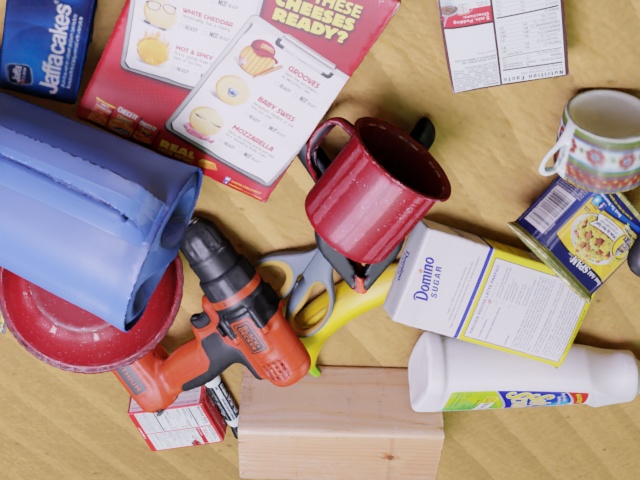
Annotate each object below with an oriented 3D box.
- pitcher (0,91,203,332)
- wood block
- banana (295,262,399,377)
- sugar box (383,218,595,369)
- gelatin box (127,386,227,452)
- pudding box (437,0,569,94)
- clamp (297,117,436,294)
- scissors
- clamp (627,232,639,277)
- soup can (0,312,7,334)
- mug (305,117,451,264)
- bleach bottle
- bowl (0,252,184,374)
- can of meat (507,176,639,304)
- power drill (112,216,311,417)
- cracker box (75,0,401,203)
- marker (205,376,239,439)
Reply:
[{"bbox_3d":[-0.217,-0.043,0.782,0.243,0.145,0.149,24,120,1],"label":"pitcher"},{"bbox_3d":[0.020,0.193,1.117,0.206,0.090,0.091,2,135,-1],"label":"wood block"},{"bbox_3d":[0.023,0.070,1.031,0.069,0.037,0.198,11,140,-37],"label":"banana"},{"bbox_3d":[0.155,0.049,0.973,0.176,0.048,0.093,18,103,-13],"label":"sugar box"},{"bbox_3d":[-0.155,0.194,1.165,0.089,0.030,0.073,-10,134,12],"label":"gelatin box"},{"bbox_3d":[0.133,-0.165,0.779,0.090,0.039,0.113,-8,137,9],"label":"pudding box"},{"bbox_3d":[0.025,-0.033,0.905,0.120,0.039,0.171,10,120,2],"label":"clamp"},{"bbox_3d":[-0.006,0.001,0.967,0.096,0.016,0.202,23,120,7],"label":"scissors"},{"bbox_3d":[0.329,-0.074,0.854,0.164,0.036,0.210,-15,126,-14],"label":"clamp"},{"bbox_3d":[-0.331,0.042,0.983,0.102,0.068,0.069,16,134,-14],"label":"soup can"},{"bbox_3d":[0.033,-0.044,0.835,0.117,0.093,0.082,46,118,13],"label":"mug"},{"bbox_3d":[0.219,0.132,1.057,0.250,0.068,0.103,1,155,-7],"label":"bleach bottle"},{"bbox_3d":[-0.196,0.033,0.904,0.162,0.162,0.055,7,173,-6],"label":"bowl"},{"bbox_3d":[0.223,-0.009,0.906,0.084,0.057,0.102,-46,124,5],"label":"can of meat"},{"bbox_3d":[-0.124,0.080,1.006,0.188,0.057,0.184,-23,108,31],"label":"power drill"},{"bbox_3d":[-0.062,-0.145,0.774,0.164,0.072,0.214,25,131,-14],"label":"cracker box"},{"bbox_3d":[-0.101,0.179,1.155,0.020,0.020,0.121,-10,135,11],"label":"marker"}]
